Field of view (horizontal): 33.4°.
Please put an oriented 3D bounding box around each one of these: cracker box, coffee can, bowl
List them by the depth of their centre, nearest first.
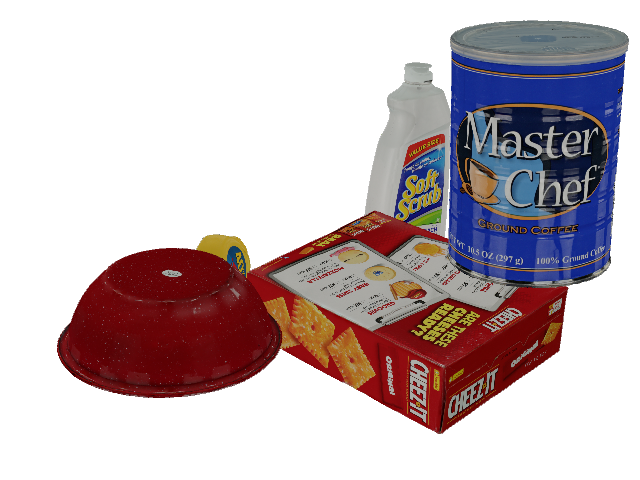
[{"bbox_3d":[0.129,-0.055,0.650,0.103,0.140,0.103,-2,21,0],"label":"coffee can"},{"bbox_3d":[-0.107,0.048,0.763,0.162,0.055,0.162,1,23,-1],"label":"bowl"},{"bbox_3d":[0.069,0.060,0.890,0.214,0.072,0.163,24,37,39],"label":"cracker box"}]

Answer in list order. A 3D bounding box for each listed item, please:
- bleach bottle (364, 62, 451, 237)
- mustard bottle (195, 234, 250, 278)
[{"bbox_3d":[0.096,-0.073,1.207,0.102,0.251,0.068,-7,21,-24],"label":"bleach bottle"},{"bbox_3d":[-0.114,0.049,1.132,0.058,0.096,0.191,2,30,10],"label":"mustard bottle"}]
